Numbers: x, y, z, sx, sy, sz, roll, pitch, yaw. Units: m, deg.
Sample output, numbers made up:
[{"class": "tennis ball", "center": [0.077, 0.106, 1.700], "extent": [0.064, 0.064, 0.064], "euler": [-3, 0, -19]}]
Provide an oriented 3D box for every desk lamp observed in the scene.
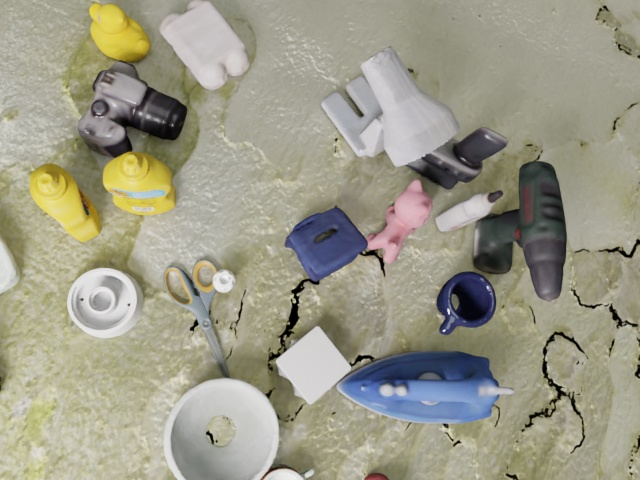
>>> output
[{"class": "desk lamp", "center": [0.110, -0.207, 0.937], "extent": [0.118, 0.213, 0.203], "euler": [-37, 88, -15]}]

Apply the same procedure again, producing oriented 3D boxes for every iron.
[{"class": "iron", "center": [0.165, 0.234, 0.898], "extent": [0.258, 0.141, 0.119], "euler": [2, 79, -11]}]

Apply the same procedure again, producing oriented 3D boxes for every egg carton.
[{"class": "egg carton", "center": [-0.194, -0.334, 0.977], "extent": [0.107, 0.069, 0.150], "euler": [-38, 88, -15]}]

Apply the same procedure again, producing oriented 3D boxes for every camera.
[{"class": "camera", "center": [-0.293, -0.201, 0.915], "extent": [0.137, 0.100, 0.143], "euler": [21, 76, -6]}]

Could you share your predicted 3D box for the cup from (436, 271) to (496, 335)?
[{"class": "cup", "center": [0.227, 0.114, 0.958], "extent": [0.092, 0.095, 0.118], "euler": [40, 75, -1]}]

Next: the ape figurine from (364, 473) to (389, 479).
[{"class": "ape figurine", "center": [0.097, 0.403, 0.877], "extent": [0.078, 0.092, 0.076], "euler": [8, 78, -9]}]

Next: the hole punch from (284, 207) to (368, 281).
[{"class": "hole punch", "center": [0.009, 0.003, 0.939], "extent": [0.109, 0.091, 0.101], "euler": [-31, 86, -15]}]

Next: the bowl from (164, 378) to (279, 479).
[{"class": "bowl", "center": [-0.147, 0.291, 0.860], "extent": [0.167, 0.074, 0.167], "euler": [2, 79, -11]}]

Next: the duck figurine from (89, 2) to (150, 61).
[{"class": "duck figurine", "center": [-0.332, -0.350, 0.944], "extent": [0.104, 0.086, 0.077], "euler": [31, 75, -3]}]

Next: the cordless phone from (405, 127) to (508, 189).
[{"class": "cordless phone", "center": [0.226, -0.168, 0.966], "extent": [0.147, 0.185, 0.094], "euler": [24, 76, -5]}]

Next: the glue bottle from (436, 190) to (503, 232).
[{"class": "glue bottle", "center": [0.258, -0.054, 0.956], "extent": [0.078, 0.173, 0.037], "euler": [-22, 83, -14]}]

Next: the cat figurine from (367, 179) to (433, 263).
[{"class": "cat figurine", "center": [0.142, -0.033, 0.958], "extent": [0.067, 0.117, 0.128], "euler": [33, 75, -3]}]

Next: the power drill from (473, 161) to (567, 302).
[{"class": "power drill", "center": [0.332, -0.004, 0.943], "extent": [0.076, 0.208, 0.230], "euler": [8, 78, -9]}]
